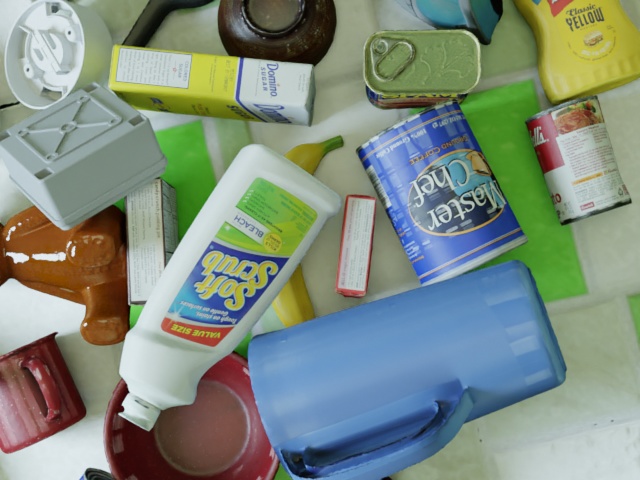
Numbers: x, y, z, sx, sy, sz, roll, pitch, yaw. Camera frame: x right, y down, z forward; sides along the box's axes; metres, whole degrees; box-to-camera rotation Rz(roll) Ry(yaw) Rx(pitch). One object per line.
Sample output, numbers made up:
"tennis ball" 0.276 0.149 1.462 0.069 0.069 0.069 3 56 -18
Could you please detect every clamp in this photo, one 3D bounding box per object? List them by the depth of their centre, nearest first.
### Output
"clamp" -0.145 -0.237 1.000 0.171 0.039 0.120 -17 102 -1

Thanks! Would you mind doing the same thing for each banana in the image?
"banana" -0.024 -0.005 0.979 0.069 0.037 0.198 8 86 3

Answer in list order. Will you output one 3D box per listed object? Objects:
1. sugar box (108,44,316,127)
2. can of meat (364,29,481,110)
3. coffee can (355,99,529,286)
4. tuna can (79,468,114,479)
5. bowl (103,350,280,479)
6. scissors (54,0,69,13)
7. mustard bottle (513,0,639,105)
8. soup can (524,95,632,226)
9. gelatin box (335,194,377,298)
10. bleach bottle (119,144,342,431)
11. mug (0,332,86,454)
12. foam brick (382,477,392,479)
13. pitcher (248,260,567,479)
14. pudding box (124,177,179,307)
"sugar box" -0.093 -0.137 0.963 0.176 0.093 0.048 8 85 3
"can of meat" 0.089 -0.151 0.963 0.102 0.084 0.057 -1 86 2
"coffee can" 0.107 -0.039 0.945 0.103 0.103 0.140 -26 85 0
"tuna can" -0.183 0.241 0.943 0.086 0.086 0.034 38 89 4
"bowl" -0.110 0.172 0.961 0.162 0.055 0.162 0 86 2
"scissors" -0.200 -0.311 1.017 0.201 0.016 0.096 -36 87 -1
"mustard bottle" 0.226 -0.227 0.977 0.096 0.058 0.191 -18 85 1
"soup can" 0.233 -0.071 0.961 0.068 0.068 0.102 -18 87 0
"gelatin box" 0.033 0.007 0.959 0.030 0.073 0.089 6 86 2
"bleach bottle" -0.085 0.047 0.899 0.102 0.068 0.250 34 76 -17
"mug" -0.254 0.135 0.942 0.093 0.117 0.081 -25 91 -35
"foam brick" 0.037 0.225 0.941 0.051 0.078 0.053 40 88 5
"pitcher" 0.072 0.111 0.872 0.243 0.145 0.149 -20 75 11
"pudding box" -0.150 0.003 0.956 0.039 0.090 0.113 -5 86 1
